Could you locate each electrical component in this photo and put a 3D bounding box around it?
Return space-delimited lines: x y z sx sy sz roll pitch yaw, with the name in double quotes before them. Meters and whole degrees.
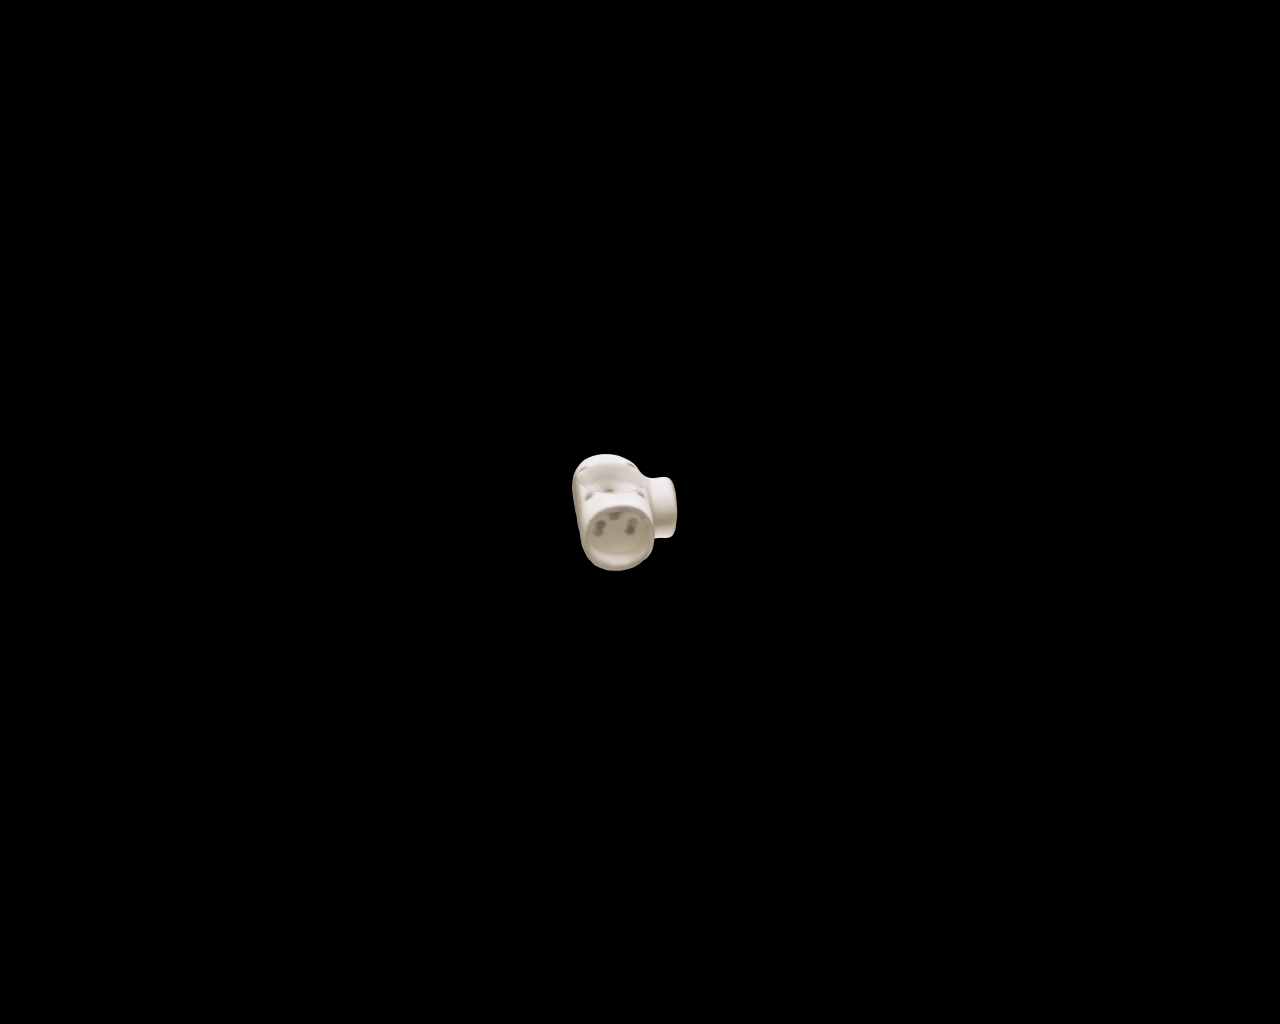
"electrical component" 0.001 -0.003 0.650 0.079 0.044 0.077 -3 26 -7
